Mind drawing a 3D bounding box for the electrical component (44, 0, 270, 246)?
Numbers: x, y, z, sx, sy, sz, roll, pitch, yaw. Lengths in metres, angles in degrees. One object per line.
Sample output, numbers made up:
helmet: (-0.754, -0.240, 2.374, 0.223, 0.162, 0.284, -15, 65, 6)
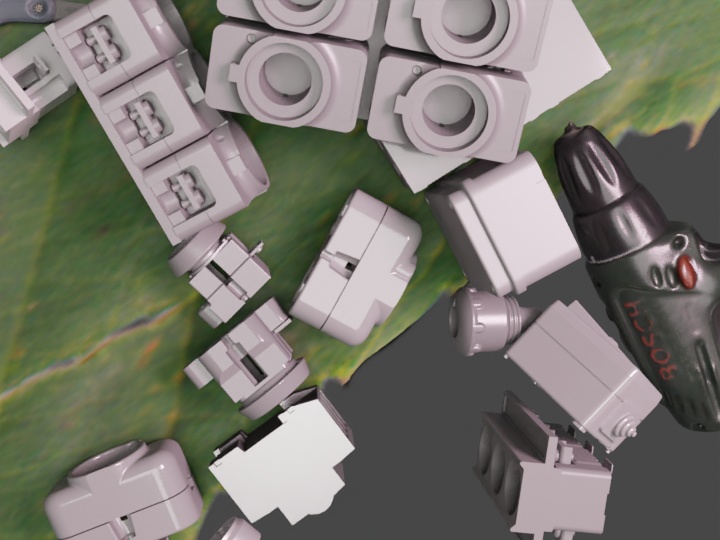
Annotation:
electrical component: (-0.122, -0.104, 0.684, 0.062, 0.089, 0.150, -27, 103, 9)

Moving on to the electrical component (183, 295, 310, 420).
electrical component: (-0.072, 0.064, 0.733, 0.078, 0.058, 0.057, -39, 94, 2)

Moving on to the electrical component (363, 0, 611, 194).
electrical component: (0.073, -0.129, 0.714, 0.150, 0.061, 0.089, -32, 97, 1)

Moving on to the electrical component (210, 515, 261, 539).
electrical component: (-0.080, 0.206, 0.755, 0.055, 0.045, 0.045, 42, 93, -6)

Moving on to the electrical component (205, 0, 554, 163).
electrical component: (0.010, -0.134, 0.635, 0.186, 0.060, 0.105, 10, 111, -2)

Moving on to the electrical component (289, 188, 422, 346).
electrical component: (0.000, 0.000, 0.730, 0.059, 0.053, 0.095, 29, 95, -5)

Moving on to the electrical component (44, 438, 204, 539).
electrical component: (-0.164, 0.157, 0.741, 0.095, 0.053, 0.059, -21, 97, 0)

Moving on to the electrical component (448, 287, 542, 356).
electrical component: (0.094, 0.035, 0.744, 0.062, 0.048, 0.048, -1, 97, -12)

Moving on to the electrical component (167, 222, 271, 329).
electrical component: (-0.097, -0.002, 0.730, 0.066, 0.048, 0.055, -45, 104, 3)

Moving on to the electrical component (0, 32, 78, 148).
electrical component: (-0.218, -0.118, 0.699, 0.064, 0.081, 0.042, -39, 98, -20)

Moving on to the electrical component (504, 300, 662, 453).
electrical component: (0.156, 0.072, 0.719, 0.061, 0.096, 0.062, -47, 141, 3)

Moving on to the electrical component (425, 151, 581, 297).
electrical component: (0.089, -0.031, 0.701, 0.057, 0.113, 0.078, -28, 97, -2)

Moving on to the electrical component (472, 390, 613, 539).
electrical component: (0.120, 0.134, 0.717, 0.063, 0.121, 0.078, 7, 96, -6)

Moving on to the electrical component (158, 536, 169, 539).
electrical component: (-0.153, 0.220, 0.730, 0.050, 0.089, 0.055, -18, 97, -1)
